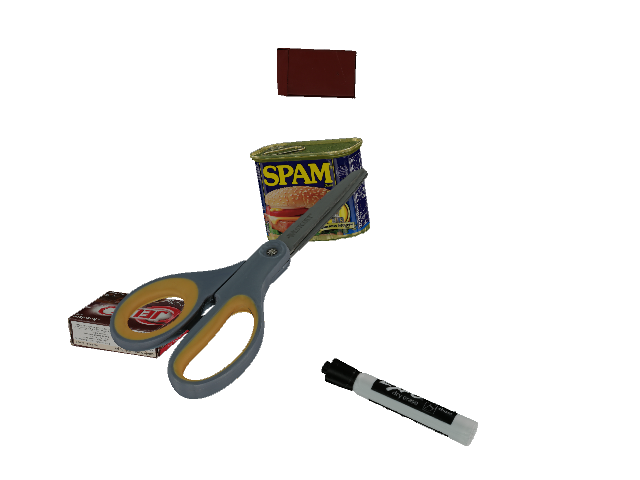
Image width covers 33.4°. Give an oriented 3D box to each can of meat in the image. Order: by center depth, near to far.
[{"bbox_3d":[-0.008,-0.046,0.982,0.102,0.084,0.057,-1,17,24],"label":"can of meat"}]

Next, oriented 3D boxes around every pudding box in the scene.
[{"bbox_3d":[-0.213,0.094,1.204,0.114,0.039,0.090,4,18,19],"label":"pudding box"}]

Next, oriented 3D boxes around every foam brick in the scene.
[{"bbox_3d":[-0.005,-0.181,1.154,0.078,0.051,0.053,0,11,-14],"label":"foam brick"}]

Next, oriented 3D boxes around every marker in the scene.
[{"bbox_3d":[0.055,0.115,0.773,0.121,0.020,0.020,22,8,20],"label":"marker"}]

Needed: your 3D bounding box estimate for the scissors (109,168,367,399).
[{"bbox_3d":[-0.049,0.012,0.624,0.096,0.016,0.201,11,44,18],"label":"scissors"}]
